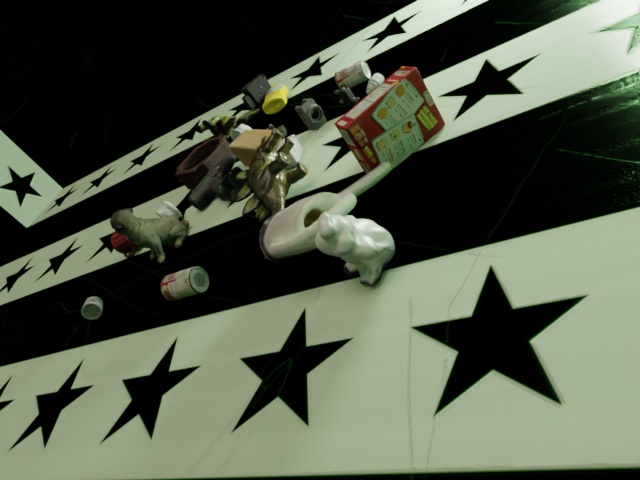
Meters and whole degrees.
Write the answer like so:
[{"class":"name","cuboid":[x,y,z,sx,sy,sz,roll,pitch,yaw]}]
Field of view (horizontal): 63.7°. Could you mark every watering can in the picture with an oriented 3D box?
[{"class":"watering can","cuboid":[0.003,-0.056,1.104,0.222,0.103,0.353,-20,16,50]}]

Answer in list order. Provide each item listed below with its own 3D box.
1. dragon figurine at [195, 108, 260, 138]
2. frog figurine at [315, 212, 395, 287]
[{"class":"dragon figurine","cuboid":[-0.334,-0.456,1.980,0.246,0.121,0.408,-42,20,-30]},{"class":"frog figurine","cuboid":[0.058,-0.006,0.934,0.122,0.157,0.140,-33,30,6]}]
